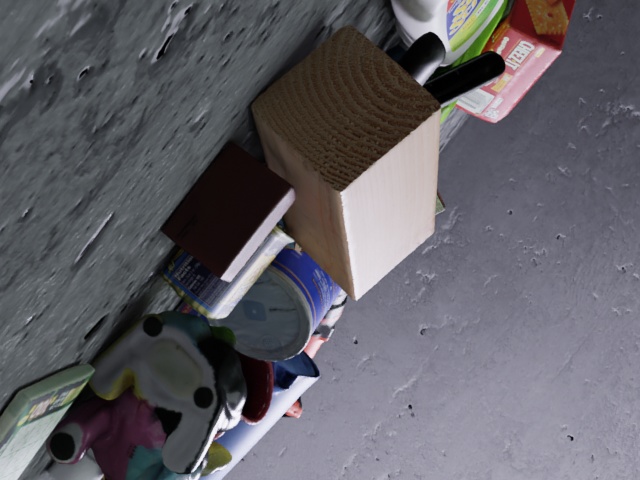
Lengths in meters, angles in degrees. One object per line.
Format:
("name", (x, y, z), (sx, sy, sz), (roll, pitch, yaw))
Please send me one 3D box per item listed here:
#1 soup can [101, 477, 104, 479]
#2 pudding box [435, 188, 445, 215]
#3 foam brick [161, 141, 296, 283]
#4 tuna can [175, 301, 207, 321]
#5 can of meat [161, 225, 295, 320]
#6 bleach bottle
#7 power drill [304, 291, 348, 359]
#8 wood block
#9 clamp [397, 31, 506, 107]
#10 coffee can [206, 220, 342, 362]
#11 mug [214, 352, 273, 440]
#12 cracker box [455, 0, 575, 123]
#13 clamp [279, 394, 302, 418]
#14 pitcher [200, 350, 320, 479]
("soup can", (-0.177, 0.206, 1.091), (0.102, 0.068, 0.068), (-55, 174, 19))
("pudding box", (0.071, -0.050, 1.193), (0.113, 0.090, 0.039), (-26, -175, -3))
("foam brick", (-0.060, -0.018, 0.714), (0.078, 0.053, 0.051), (-51, 175, -1))
("tuna can", (-0.110, 0.073, 0.971), (0.086, 0.034, 0.086), (-52, 175, -7))
("can of meat", (-0.070, 0.012, 0.804), (0.084, 0.057, 0.102), (-51, 175, 0))
("bleach bottle", (0.089, -0.195, 0.792), (0.103, 0.068, 0.250), (-50, 172, 10))
("power drill", (0.008, 0.033, 1.293), (0.185, 0.057, 0.187), (119, -10, -46))
("wood block", (0.023, -0.047, 0.767), (0.090, 0.090, 0.206), (-41, 161, -11))
("clamp", (0.046, -0.101, 0.875), (0.210, 0.036, 0.164), (-33, 168, 18))
("coffee can", (-0.028, 0.024, 0.935), (0.103, 0.103, 0.140), (-57, 177, 41))
("mug", (-0.105, 0.146, 1.040), (0.093, 0.082, 0.117), (59, 33, -42))
("cracker box", (0.229, -0.259, 1.190), (0.164, 0.072, 0.213), (126, -13, -62))
("clamp", (-0.073, 0.149, 1.282), (0.039, 0.172, 0.120), (27, 90, -49))
("pitcher", (-0.126, 0.191, 1.198), (0.243, 0.145, 0.149), (-50, 163, 7))
